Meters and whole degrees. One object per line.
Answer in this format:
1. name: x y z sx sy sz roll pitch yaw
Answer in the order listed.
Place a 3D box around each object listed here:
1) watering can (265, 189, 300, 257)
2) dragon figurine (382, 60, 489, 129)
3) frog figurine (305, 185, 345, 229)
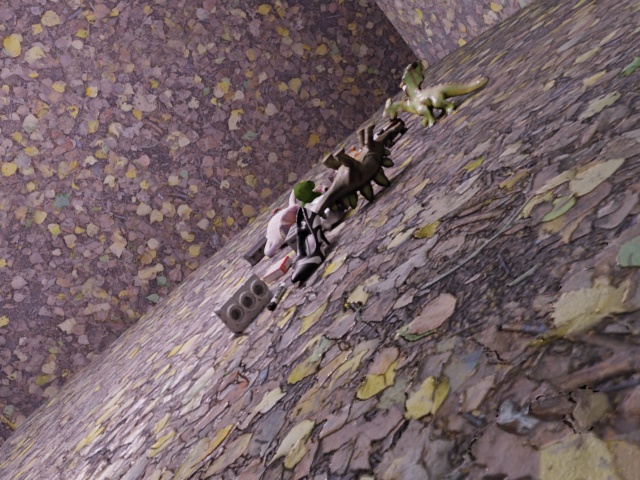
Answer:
1. watering can: -0.129 -0.091 2.084 0.222 0.103 0.354 -22 41 59
2. dragon figurine: 0.412 -0.574 1.972 0.404 0.242 0.124 -35 6 34
3. frog figurine: 0.005 -0.087 1.735 0.156 0.122 0.140 -52 45 31
